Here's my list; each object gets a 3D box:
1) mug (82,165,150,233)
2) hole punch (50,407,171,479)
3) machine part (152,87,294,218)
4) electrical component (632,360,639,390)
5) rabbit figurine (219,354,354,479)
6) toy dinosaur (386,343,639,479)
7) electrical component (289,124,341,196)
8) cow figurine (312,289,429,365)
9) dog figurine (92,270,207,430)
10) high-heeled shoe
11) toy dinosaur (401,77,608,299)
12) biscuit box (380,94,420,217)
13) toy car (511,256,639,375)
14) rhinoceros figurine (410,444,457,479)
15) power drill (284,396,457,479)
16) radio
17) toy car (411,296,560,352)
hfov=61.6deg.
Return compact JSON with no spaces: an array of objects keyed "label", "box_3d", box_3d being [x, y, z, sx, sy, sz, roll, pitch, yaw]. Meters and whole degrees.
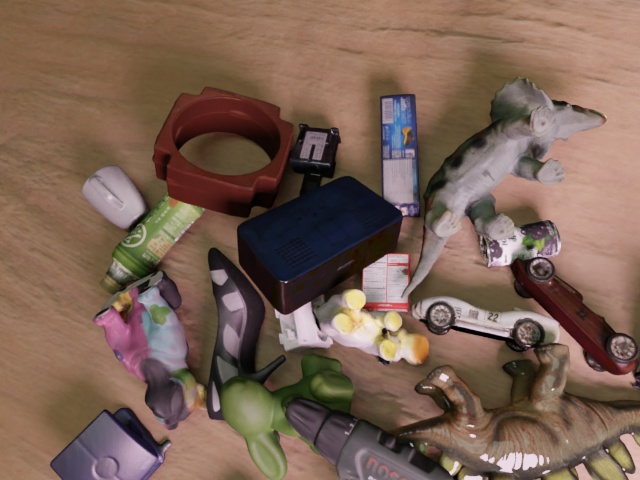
[{"label":"mug","box_3d":[-0.343,-0.068,0.917,0.081,0.109,0.107,-44,81,-11]},{"label":"hole punch","box_3d":[-0.304,0.315,0.775,0.116,0.092,0.142,42,78,17]},{"label":"machine part","box_3d":[-0.154,-0.144,0.878,0.201,0.087,0.201,14,54,-3]},{"label":"electrical component","box_3d":[0.459,0.141,0.678,0.058,0.134,0.115,21,77,17]},{"label":"rabbit figurine","box_3d":[-0.055,0.233,0.739,0.170,0.121,0.159,7,104,-12]},{"label":"toy dinosaur","box_3d":[0.287,0.240,0.681,0.472,0.105,0.198,-9,65,-3]},{"label":"electrical component","box_3d":[-0.012,-0.133,0.909,0.075,0.047,0.119,12,71,15]},{"label":"cow figurine","box_3d":[0.071,0.135,0.769,0.167,0.098,0.068,32,64,-20]},{"label":"dog figurine","box_3d":[-0.238,0.172,0.814,0.108,0.192,0.219,-25,102,-2]},{"label":"high-heeled shoe","box_3d":[-0.152,0.142,0.820,0.145,0.086,0.249,-36,65,5]},{"label":"toy dinosaur","box_3d":[0.239,-0.095,0.810,0.405,0.192,0.131,-41,107,8]},{"label":"biscuit box","box_3d":[0.130,-0.138,0.877,0.059,0.062,0.202,-2,69,10]},{"label":"toy car","box_3d":[0.347,0.098,0.738,0.053,0.089,0.202,-37,67,-5]},{"label":"rhinoceros figurine","box_3d":[0.113,0.318,0.706,0.190,0.073,0.112,18,75,15]},{"label":"power drill","box_3d":[0.043,0.316,0.640,0.232,0.086,0.207,16,93,20]},{"label":"radio","box_3d":[-0.002,-0.002,0.787,0.229,0.073,0.131,-28,54,-30]},{"label":"toy car","box_3d":[0.229,0.116,0.760,0.202,0.073,0.056,11,76,13]}]
